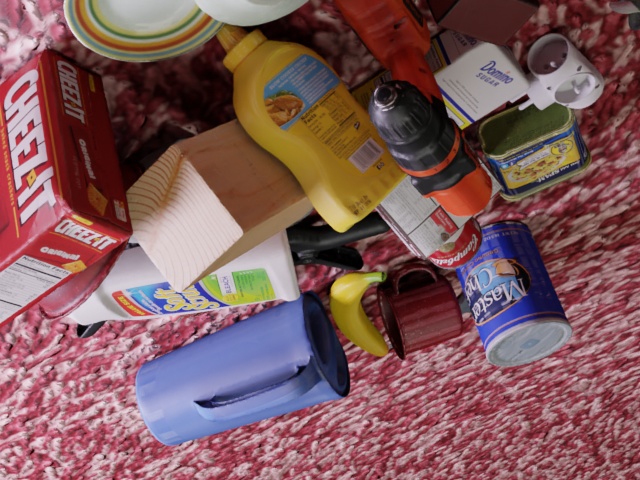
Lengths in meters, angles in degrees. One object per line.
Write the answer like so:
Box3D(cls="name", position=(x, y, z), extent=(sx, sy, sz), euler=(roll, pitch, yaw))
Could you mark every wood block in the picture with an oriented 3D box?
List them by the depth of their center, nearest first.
Box3D(cls="wood block", position=(-0.064, -0.047, 0.904), extent=(0.091, 0.090, 0.205), euler=(-40, 177, 34))

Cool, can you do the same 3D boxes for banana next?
Box3D(cls="banana", position=(0.045, 0.088, 1.276), extent=(0.070, 0.037, 0.198), euler=(20, 153, 16))

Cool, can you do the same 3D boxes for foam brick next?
Box3D(cls="foam brick", position=(0.132, -0.203, 0.881), extent=(0.078, 0.053, 0.051), euler=(9, 140, -35))

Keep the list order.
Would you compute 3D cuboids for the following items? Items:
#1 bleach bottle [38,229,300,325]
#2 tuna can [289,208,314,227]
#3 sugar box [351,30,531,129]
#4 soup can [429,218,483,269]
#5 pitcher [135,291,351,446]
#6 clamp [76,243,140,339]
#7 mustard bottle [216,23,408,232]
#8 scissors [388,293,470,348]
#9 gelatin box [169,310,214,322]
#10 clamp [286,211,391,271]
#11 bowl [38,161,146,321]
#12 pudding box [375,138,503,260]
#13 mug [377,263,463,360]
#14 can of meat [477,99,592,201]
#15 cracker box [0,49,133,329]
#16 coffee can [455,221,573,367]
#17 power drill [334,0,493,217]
Box3D(cls="bleach bottle", position=(-0.151, 0.041, 1.060), extent=(0.251, 0.068, 0.102), euler=(-13, 147, -1))
Box3D(cls="tuna can", position=(-0.048, -0.046, 1.062), extent=(0.086, 0.034, 0.086), euler=(-11, 148, -7))
Box3D(cls="sugar box", position=(0.096, -0.129, 0.988), extent=(0.176, 0.048, 0.093), euler=(-33, 145, 19))
Box3D(cls="soup can", position=(0.127, -0.019, 1.153), extent=(0.069, 0.068, 0.102), euler=(-27, 146, 17))
Box3D(cls="pitcher", position=(-0.096, 0.165, 1.273), extent=(0.243, 0.145, 0.149), euler=(-22, 151, 14))
Box3D(cls="clamp", position=(-0.200, 0.036, 1.117), extent=(0.210, 0.036, 0.164), euler=(-18, 148, 0))
Box3D(cls="mustard bottle", position=(-0.014, -0.104, 0.875), extent=(0.096, 0.191, 0.058), euler=(-45, -176, -33))
Box3D(cls="scissors", position=(0.187, 0.097, 1.410), extent=(0.096, 0.016, 0.202), euler=(12, 139, -38))
Box3D(cls="gelatin box", position=(-0.118, 0.054, 1.160), extent=(0.073, 0.030, 0.089), euler=(-37, 168, 28))
Box3D(cls="clamp", position=(-0.008, 0.001, 1.147), extent=(0.171, 0.039, 0.120), euler=(-1, 149, -26))
Box3D(cls="bowl", position=(-0.221, -0.013, 0.936), extent=(0.055, 0.162, 0.162), euler=(33, 126, -29))
Box3D(cls="pudding box", position=(0.113, -0.050, 1.059), extent=(0.113, 0.039, 0.090), euler=(-44, 116, -3))
Box3D(cls="mug", position=(0.121, 0.080, 1.298), extent=(0.081, 0.093, 0.117), euler=(-18, 115, -8))
Box3D(cls="can of meat", position=(0.216, -0.096, 1.084), extent=(0.102, 0.057, 0.084), euler=(-24, 146, 11))
Box3D(cls="cracker box", position=(-0.262, -0.028, 0.869), extent=(0.214, 0.164, 0.072), euler=(-33, 147, 25))
Box3D(cls="coffee can", position=(0.223, 0.063, 1.254), extent=(0.102, 0.140, 0.103), euler=(-12, 148, -8))
Box3D(cls="power drill", position=(0.067, -0.123, 0.848), extent=(0.057, 0.188, 0.184), euler=(-24, 149, 15))
